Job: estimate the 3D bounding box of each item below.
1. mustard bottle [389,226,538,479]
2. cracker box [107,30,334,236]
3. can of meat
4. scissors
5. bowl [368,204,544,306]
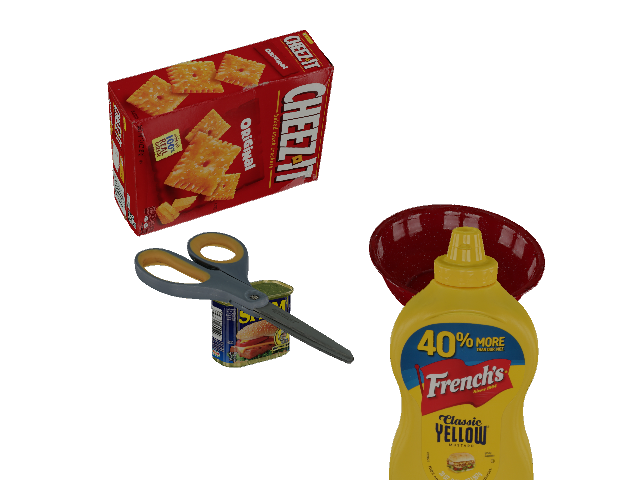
[{"bbox_3d":[0.094,0.086,0.703,0.096,0.192,0.058,2,14,9],"label":"mustard bottle"},{"bbox_3d":[-0.099,-0.105,1.070,0.213,0.072,0.164,-18,-36,-22],"label":"cracker box"},{"bbox_3d":[-0.083,0.100,1.286,0.101,0.084,0.058,-10,19,-37],"label":"can of meat"},{"bbox_3d":[-0.046,0.036,0.799,0.202,0.016,0.096,17,33,23],"label":"scissors"},{"bbox_3d":[0.124,0.031,0.993,0.162,0.055,0.162,2,35,-1],"label":"bowl"}]
